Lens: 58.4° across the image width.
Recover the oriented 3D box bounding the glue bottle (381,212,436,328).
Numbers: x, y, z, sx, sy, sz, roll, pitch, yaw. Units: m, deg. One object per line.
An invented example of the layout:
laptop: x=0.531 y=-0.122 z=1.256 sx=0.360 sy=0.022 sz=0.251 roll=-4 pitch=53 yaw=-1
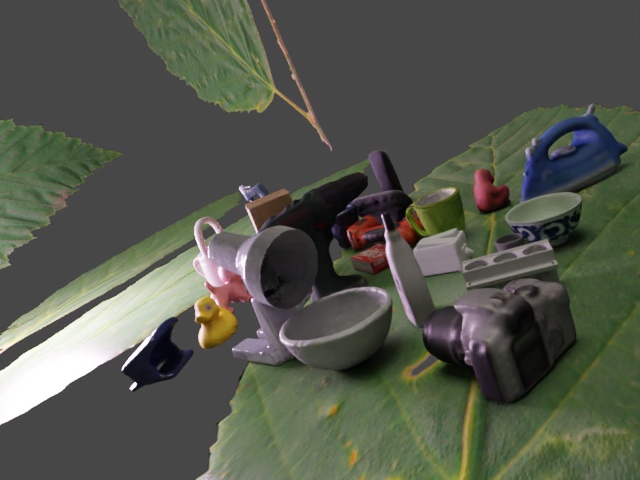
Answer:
glue bottle: x=0.122 y=0.038 z=0.836 sx=0.037 sy=0.173 sz=0.078 roll=-22 pitch=14 yaw=-5

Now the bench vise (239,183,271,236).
bench vise: x=-0.106 y=-0.059 z=1.471 sx=0.208 sy=0.220 sz=0.121 roll=-25 pitch=14 yaw=-18

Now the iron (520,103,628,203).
iron: x=0.499 y=-0.177 z=1.184 sx=0.259 sy=0.141 sz=0.118 roll=-25 pitch=14 yaw=-18

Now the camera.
camera: x=0.192 y=0.097 z=0.654 sx=0.143 sy=0.101 sz=0.136 roll=-29 pitch=16 yaw=-32

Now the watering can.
watering can: x=-0.228 y=0.034 z=1.342 sx=0.172 sy=0.194 sz=0.101 roll=-19 pitch=14 yaw=9

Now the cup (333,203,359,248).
cup: x=0.048 y=-0.028 z=1.384 sx=0.117 sy=0.095 sz=0.092 roll=-8 pitch=18 yaw=43

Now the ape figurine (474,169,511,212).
ape figurine: x=0.363 y=-0.111 z=1.241 sx=0.076 sy=0.092 sz=0.077 roll=-26 pitch=14 yaw=-20

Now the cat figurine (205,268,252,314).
cat figurine: x=-0.201 y=0.089 z=1.250 sx=0.067 sy=0.118 sz=0.128 roll=-9 pitch=18 yaw=40

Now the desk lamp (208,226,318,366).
desk lamp: x=-0.086 y=0.082 z=0.893 sx=0.202 sy=0.214 sz=0.118 roll=-6 pitch=20 yaw=47

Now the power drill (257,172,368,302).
power drill: x=0.010 y=0.004 z=1.067 sx=0.229 sy=0.208 sz=0.075 roll=-19 pitch=14 yaw=7

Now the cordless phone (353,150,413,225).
cordless phone: x=0.144 y=-0.132 z=1.455 sx=0.147 sy=0.185 sz=0.094 roll=-12 pitch=16 yaw=34

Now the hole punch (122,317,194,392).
hole punch: x=-0.295 y=0.199 z=1.014 sx=0.101 sy=0.091 sz=0.109 roll=-18 pitch=14 yaw=15

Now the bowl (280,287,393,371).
bowl: x=0.032 y=0.134 z=0.807 sx=0.167 sy=0.075 sz=0.167 roll=-20 pitch=13 yaw=5

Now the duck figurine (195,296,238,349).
duck figurine: x=-0.206 y=0.147 z=1.094 sx=0.077 sy=0.086 sz=0.104 roll=-17 pitch=14 yaw=16
